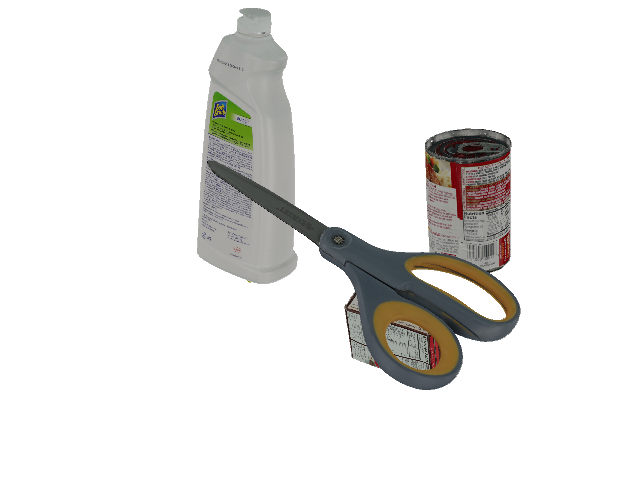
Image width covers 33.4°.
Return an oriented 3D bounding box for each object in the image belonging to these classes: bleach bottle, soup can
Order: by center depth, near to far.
[{"bbox_3d":[0.120,-0.031,0.860,0.068,0.102,0.068,-4,25,2],"label":"soup can"},{"bbox_3d":[-0.064,-0.091,1.010,0.103,0.251,0.067,21,30,29],"label":"bleach bottle"}]

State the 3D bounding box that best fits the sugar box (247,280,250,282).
[{"bbox_3d":[-0.087,-0.048,1.311,0.048,0.176,0.093,-12,26,-16],"label":"sugar box"}]

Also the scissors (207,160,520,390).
[{"bbox_3d":[0.009,0.019,0.589,0.202,0.096,0.016,21,-40,10],"label":"scissors"}]

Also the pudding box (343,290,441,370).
[{"bbox_3d":[0.087,0.113,1.243,0.114,0.090,0.039,15,46,25],"label":"pudding box"}]
